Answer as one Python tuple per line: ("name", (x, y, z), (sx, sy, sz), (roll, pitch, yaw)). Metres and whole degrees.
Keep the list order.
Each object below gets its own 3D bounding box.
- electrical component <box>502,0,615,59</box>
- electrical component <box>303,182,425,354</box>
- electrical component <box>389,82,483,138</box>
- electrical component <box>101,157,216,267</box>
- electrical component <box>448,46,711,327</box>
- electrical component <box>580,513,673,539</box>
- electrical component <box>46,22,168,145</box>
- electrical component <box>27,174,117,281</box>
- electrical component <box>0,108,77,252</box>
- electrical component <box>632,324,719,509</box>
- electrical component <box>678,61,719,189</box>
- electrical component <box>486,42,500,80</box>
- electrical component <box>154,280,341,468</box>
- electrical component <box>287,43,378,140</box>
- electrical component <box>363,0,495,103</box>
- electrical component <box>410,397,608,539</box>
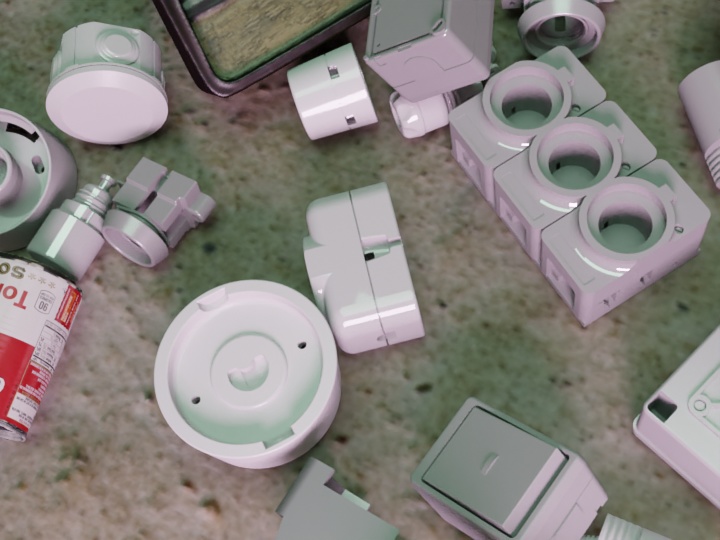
("electrical component", (0.135, -0.178, 0.723), (0.078, 0.058, 0.057), (0, 64, 9))
("electrical component", (0.000, 0.000, 0.668), (0.059, 0.053, 0.095), (-14, 66, 2))
("electrical component", (0.053, -0.113, 0.720), (0.061, 0.035, 0.035), (-22, 66, -4))
("electrical component", (-0.138, -0.036, 0.710), (0.066, 0.048, 0.055), (25, 66, 18))
("electrical component", (0.132, -0.056, 0.668), (0.089, 0.061, 0.150), (-32, 66, -5))
("electrical component", (0.155, 0.163, 0.581), (0.081, 0.043, 0.043), (20, 72, 16))
("electrical component", (-0.172, -0.126, 0.736), (0.080, 0.080, 0.051), (-9, 61, 5))
("electrical component", (-0.188, -0.029, 0.717), (0.040, 0.040, 0.078), (24, 73, 17))
("electrical component", (-0.249, -0.062, 0.741), (0.099, 0.064, 0.099), (-1, 80, 3))
("electrical component", (0.229, 0.082, 0.597), (0.109, 0.056, 0.109), (-43, 68, -10))
("electrical component", (0.235, -0.086, 0.675), (0.043, 0.043, 0.081), (-15, 66, 2))
("electrical component", (0.069, -0.161, 0.734), (0.040, 0.040, 0.078), (-30, 66, -5))
("electrical component", (-0.062, 0.067, 0.646), (0.108, 0.060, 0.108), (-3, 67, 7))
("electrical component", (-0.019, -0.118, 0.723), (0.047, 0.055, 0.055), (-19, 66, 4))
("electrical component", (0.048, -0.162, 0.681), (0.062, 0.061, 0.096), (-13, 58, 35))
("electrical component", (0.075, 0.115, 0.592), (0.096, 0.061, 0.061), (26, 71, 42))
